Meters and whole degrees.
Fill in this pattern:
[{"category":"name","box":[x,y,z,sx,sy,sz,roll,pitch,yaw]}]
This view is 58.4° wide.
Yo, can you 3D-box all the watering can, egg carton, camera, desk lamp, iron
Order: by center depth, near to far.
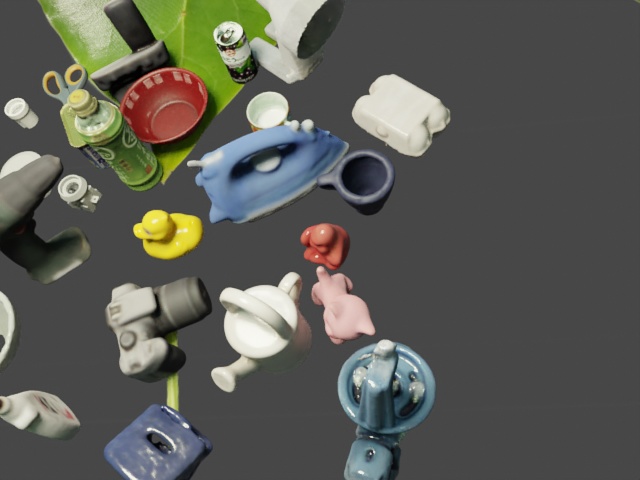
[{"category":"watering can","box":[-0.077,0.119,0.761,0.100,0.194,0.173,5,67,12]},{"category":"camera","box":[-0.231,0.116,0.839,0.137,0.101,0.143,-21,65,0]},{"category":"iron","box":[-0.078,-0.131,0.899,0.258,0.142,0.118,-25,65,-2]},{"category":"egg carton","box":[0.131,-0.202,0.936,0.150,0.069,0.107,35,76,21]},{"category":"desk lamp","box":[-0.055,-0.364,0.958,0.202,0.214,0.118,36,77,22]}]

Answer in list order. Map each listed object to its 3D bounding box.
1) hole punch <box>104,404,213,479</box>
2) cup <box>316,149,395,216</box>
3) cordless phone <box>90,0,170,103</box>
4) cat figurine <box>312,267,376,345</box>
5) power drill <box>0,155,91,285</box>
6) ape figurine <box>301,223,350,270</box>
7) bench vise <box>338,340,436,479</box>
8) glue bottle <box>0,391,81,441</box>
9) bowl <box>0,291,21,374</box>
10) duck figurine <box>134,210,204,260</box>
[{"category":"hole punch","box":[-0.216,0.281,0.770,0.108,0.091,0.101,31,75,20]},{"category":"cup","box":[0.058,-0.077,0.879,0.117,0.095,0.091,-4,66,8]},{"category":"cordless phone","box":[-0.355,-0.343,1.013,0.147,0.185,0.094,-31,65,-5]},{"category":"cat figurine","box":[0.029,0.093,0.797,0.067,0.118,0.127,-27,65,-3]},{"category":"power drill","box":[-0.447,-0.016,0.873,0.230,0.209,0.075,-34,65,-6]},{"category":"ape figurine","box":[0.008,0.003,0.854,0.076,0.092,0.077,-27,65,-3]},{"category":"bench vise","box":[0.081,0.209,0.681,0.121,0.220,0.207,-5,66,8]},{"category":"glue bottle","box":[-0.397,0.232,0.775,0.078,0.173,0.037,33,76,21]},{"category":"bowl","box":[-0.529,0.157,0.884,0.167,0.075,0.167,-3,66,8]},{"category":"duck figurine","box":[-0.242,-0.018,0.907,0.104,0.086,0.077,-14,65,3]}]
